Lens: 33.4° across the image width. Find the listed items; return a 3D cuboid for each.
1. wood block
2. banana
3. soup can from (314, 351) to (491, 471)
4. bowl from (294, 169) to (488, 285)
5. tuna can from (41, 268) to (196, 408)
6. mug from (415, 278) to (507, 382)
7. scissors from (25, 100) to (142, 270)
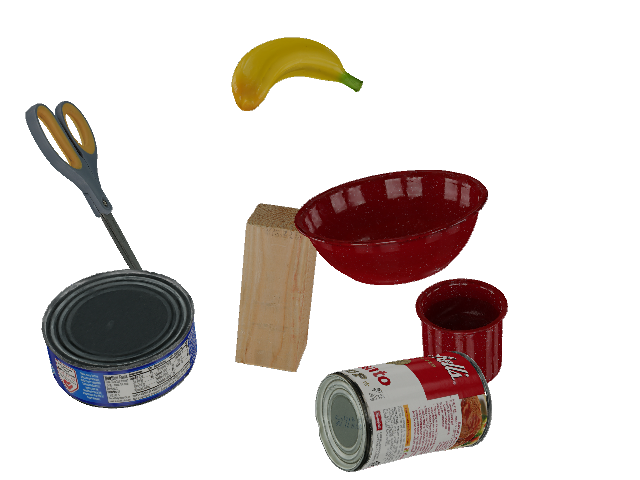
[{"bbox_3d":[-0.059,0.064,1.473,0.090,0.206,0.090,9,21,6],"label":"wood block"},{"bbox_3d":[-0.031,-0.158,0.982,0.070,0.037,0.197,37,31,20],"label":"banana"},{"bbox_3d":[0.056,0.116,0.728,0.102,0.068,0.069,-6,3,-30],"label":"soup can"},{"bbox_3d":[0.062,-0.007,0.891,0.162,0.055,0.162,-10,21,4],"label":"bowl"},{"bbox_3d":[-0.114,0.056,0.614,0.086,0.034,0.086,-1,37,0],"label":"tuna can"},{"bbox_3d":[0.152,0.092,1.112,0.093,0.081,0.117,11,37,24],"label":"mug"},{"bbox_3d":[-0.204,-0.048,0.993,0.016,0.201,0.096,-24,27,18],"label":"scissors"}]
